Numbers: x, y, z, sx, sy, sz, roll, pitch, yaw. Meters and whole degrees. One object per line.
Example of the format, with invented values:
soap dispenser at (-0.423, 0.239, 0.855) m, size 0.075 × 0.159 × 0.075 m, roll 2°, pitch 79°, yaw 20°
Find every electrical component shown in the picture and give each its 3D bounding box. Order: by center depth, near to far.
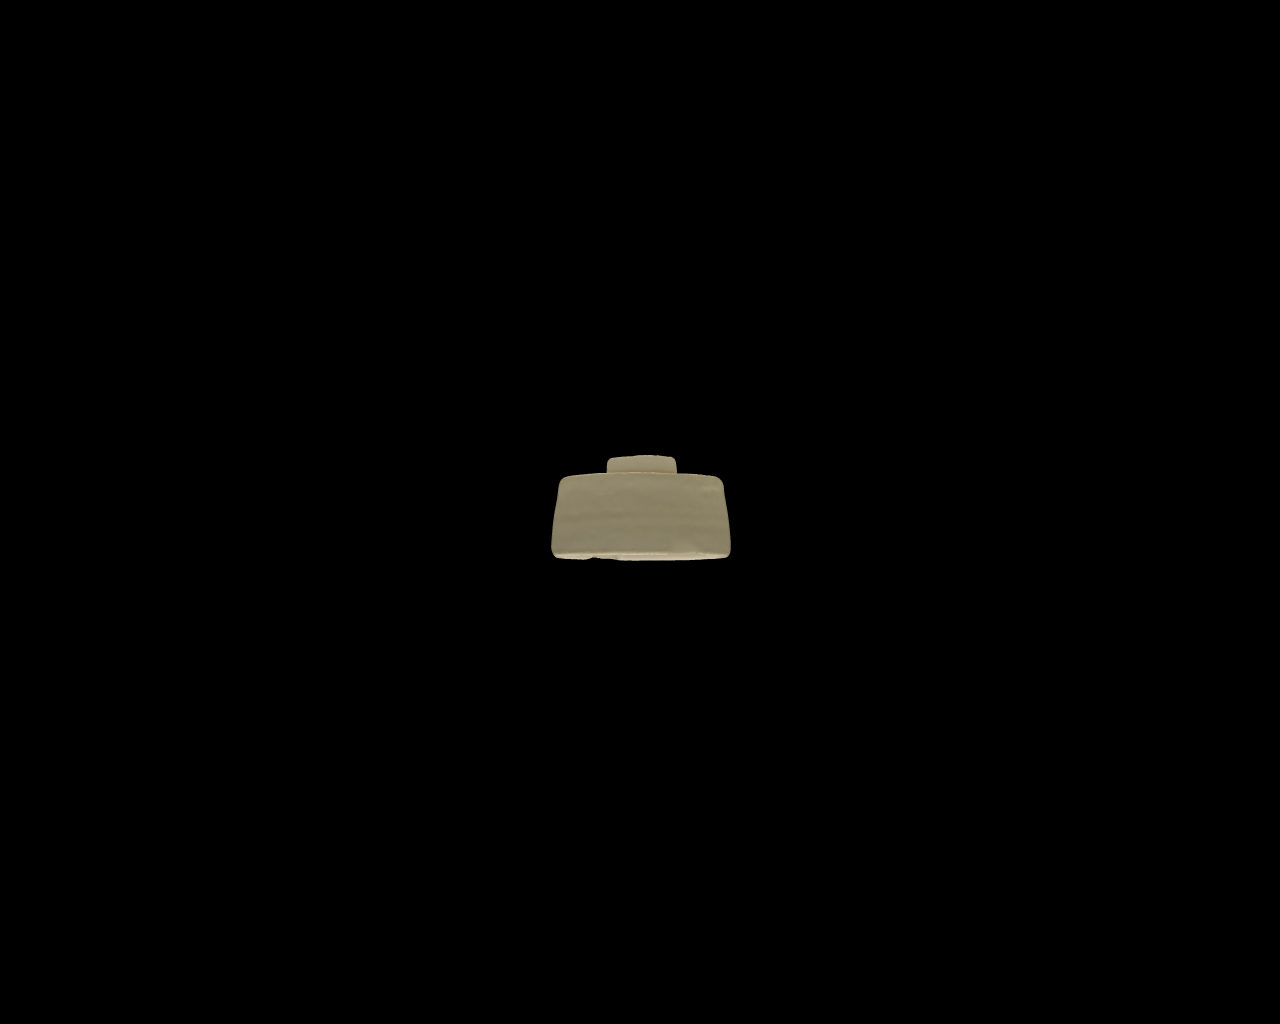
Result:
electrical component at (0.001, -0.003, 0.650) m, size 0.108 × 0.060 × 0.108 m, roll 0°, pitch -4°, yaw 0°
